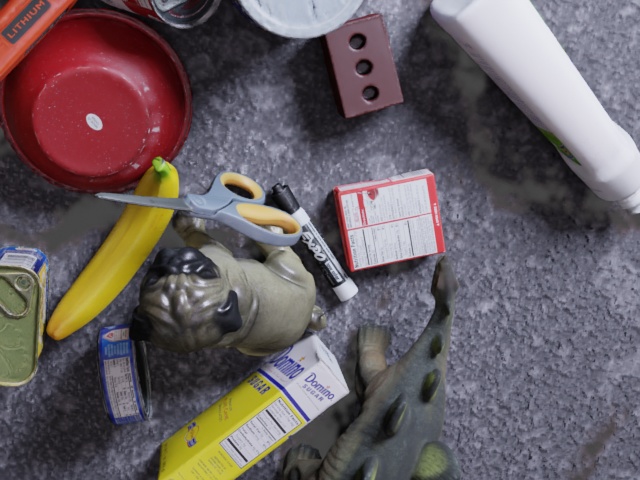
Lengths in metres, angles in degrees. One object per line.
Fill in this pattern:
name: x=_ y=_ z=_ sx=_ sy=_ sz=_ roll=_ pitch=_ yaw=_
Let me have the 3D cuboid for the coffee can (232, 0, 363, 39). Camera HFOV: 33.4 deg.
coffee can: x=-0.021 y=-0.211 z=0.831 sx=0.102 sy=0.140 sz=0.103 roll=-1 pitch=103 yaw=-6

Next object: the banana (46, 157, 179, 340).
banana: x=-0.168 y=0.002 z=0.901 sx=0.037 sy=0.069 sz=0.198 roll=42 pitch=113 yaw=19

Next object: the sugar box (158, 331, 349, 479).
sugar box: x=-0.061 y=0.156 z=0.933 sx=0.176 sy=0.093 sz=0.048 roll=-40 pitch=104 yaw=2

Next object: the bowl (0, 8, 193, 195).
bowl: x=-0.184 y=-0.103 z=0.867 sx=0.162 sy=0.055 sz=0.162 roll=-3 pitch=114 yaw=-6

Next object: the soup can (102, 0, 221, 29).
soup can: x=-0.131 y=-0.207 z=0.830 sx=0.068 sy=0.102 sz=0.068 roll=-19 pitch=121 yaw=-36

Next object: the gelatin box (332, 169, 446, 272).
gelatin box: x=0.061 y=-0.018 z=0.940 sx=0.089 sy=0.030 sz=0.073 roll=-12 pitch=105 yaw=-3

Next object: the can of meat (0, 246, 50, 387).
can of meat: x=-0.258 y=0.060 z=0.894 sx=0.057 sy=0.084 sz=0.102 roll=4 pitch=102 yaw=-7

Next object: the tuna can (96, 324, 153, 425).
tuna can: x=-0.167 y=0.115 z=0.915 sx=0.033 sy=0.086 sz=0.086 roll=-8 pitch=103 yaw=-3

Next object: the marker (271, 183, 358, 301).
marker: x=-0.006 y=0.001 z=0.943 sx=0.020 sy=0.020 sz=0.121 roll=-34 pitch=104 yaw=1

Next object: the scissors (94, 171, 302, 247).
scissors: x=-0.101 y=-0.037 z=0.859 sx=0.201 sy=0.096 sz=0.016 roll=16 pitch=119 yaw=-36

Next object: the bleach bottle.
bleach bottle: x=0.200 y=-0.120 z=0.909 sx=0.068 sy=0.102 sz=0.250 roll=-41 pitch=110 yaw=9

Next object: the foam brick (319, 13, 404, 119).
foam brick: x=0.033 y=-0.146 z=0.898 sx=0.053 sy=0.051 sz=0.078 roll=-16 pitch=104 yaw=-2

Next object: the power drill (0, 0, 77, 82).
power drill: x=-0.288 y=-0.206 z=0.791 sx=0.187 sy=0.057 sz=0.184 roll=45 pitch=81 yaw=-15
